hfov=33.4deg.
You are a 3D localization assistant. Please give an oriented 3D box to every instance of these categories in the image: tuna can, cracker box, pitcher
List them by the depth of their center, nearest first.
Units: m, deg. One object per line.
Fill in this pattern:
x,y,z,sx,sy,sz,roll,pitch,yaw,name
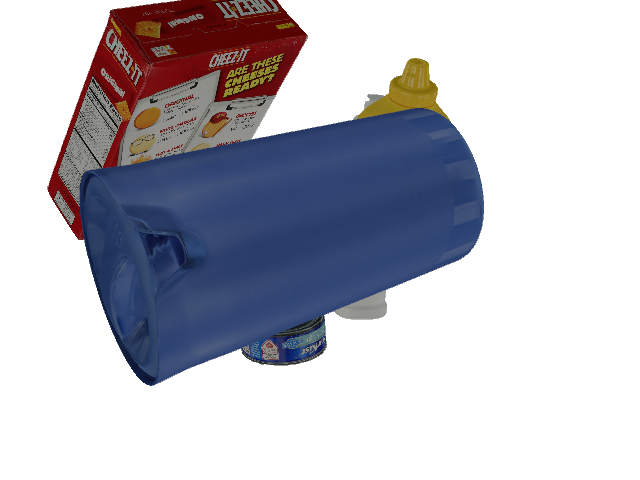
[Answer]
-0.026,-0.006,0.689,0.242,0.145,0.149,-17,41,-24,pitcher
-0.128,-0.108,0.913,0.163,0.072,0.214,-20,-26,-41,cracker box
-0.037,0.091,1.060,0.086,0.034,0.086,-3,20,1,tuna can

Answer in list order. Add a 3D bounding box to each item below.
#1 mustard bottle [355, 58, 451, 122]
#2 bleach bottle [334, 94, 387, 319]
0.070,-0.067,0.935,0.096,0.192,0.058,20,33,19,mustard bottle
0.052,-0.042,1.237,0.068,0.251,0.103,0,22,-23,bleach bottle
